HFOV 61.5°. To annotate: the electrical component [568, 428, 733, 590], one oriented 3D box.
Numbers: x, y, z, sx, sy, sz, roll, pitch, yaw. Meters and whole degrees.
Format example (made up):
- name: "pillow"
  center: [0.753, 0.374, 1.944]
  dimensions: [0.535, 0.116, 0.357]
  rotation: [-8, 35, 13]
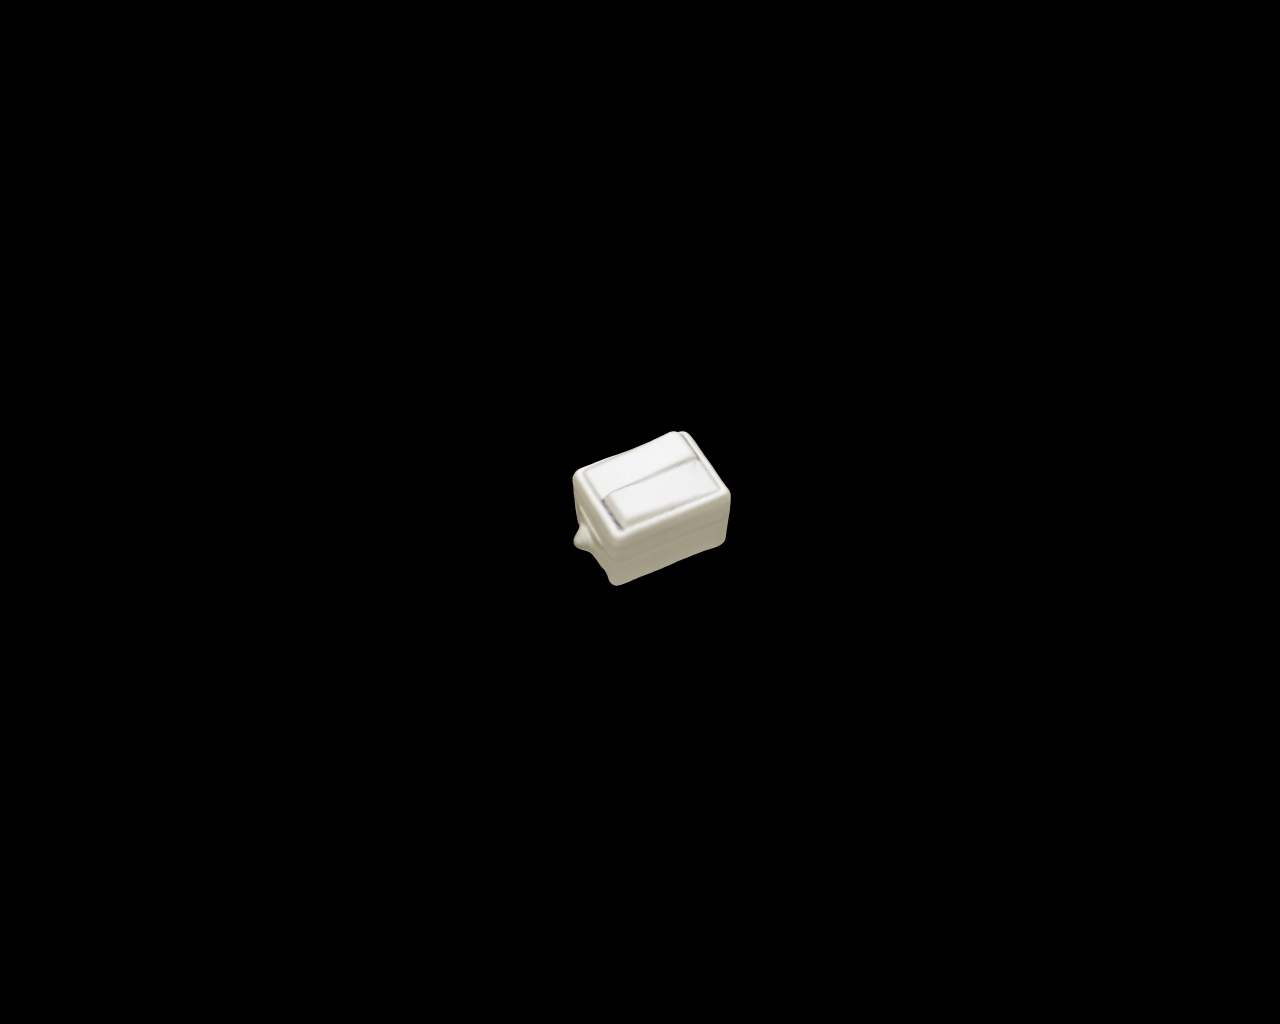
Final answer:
- name: "electrical component"
  center: [0.001, -0.003, 0.650]
  dimensions: [0.096, 0.062, 0.061]
  rotation: [-21, -34, -15]
